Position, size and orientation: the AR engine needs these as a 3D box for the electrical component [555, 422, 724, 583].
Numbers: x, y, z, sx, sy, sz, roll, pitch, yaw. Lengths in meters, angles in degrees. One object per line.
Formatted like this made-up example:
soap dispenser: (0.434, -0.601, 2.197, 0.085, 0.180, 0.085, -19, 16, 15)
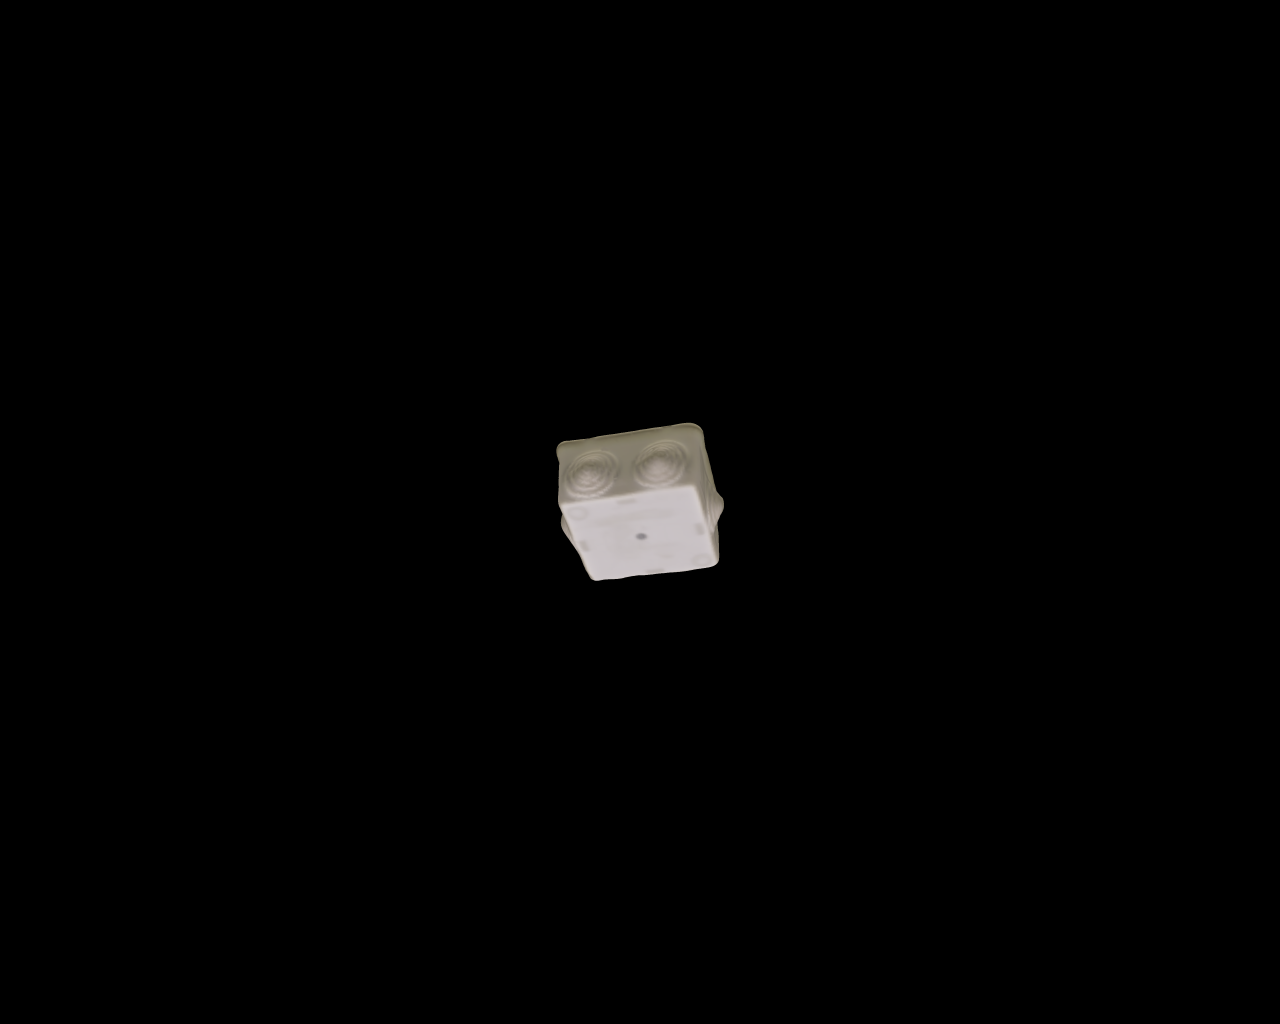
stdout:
electrical component: (0.001, -0.003, 0.650, 0.100, 0.048, 0.099, -7, -39, 9)
